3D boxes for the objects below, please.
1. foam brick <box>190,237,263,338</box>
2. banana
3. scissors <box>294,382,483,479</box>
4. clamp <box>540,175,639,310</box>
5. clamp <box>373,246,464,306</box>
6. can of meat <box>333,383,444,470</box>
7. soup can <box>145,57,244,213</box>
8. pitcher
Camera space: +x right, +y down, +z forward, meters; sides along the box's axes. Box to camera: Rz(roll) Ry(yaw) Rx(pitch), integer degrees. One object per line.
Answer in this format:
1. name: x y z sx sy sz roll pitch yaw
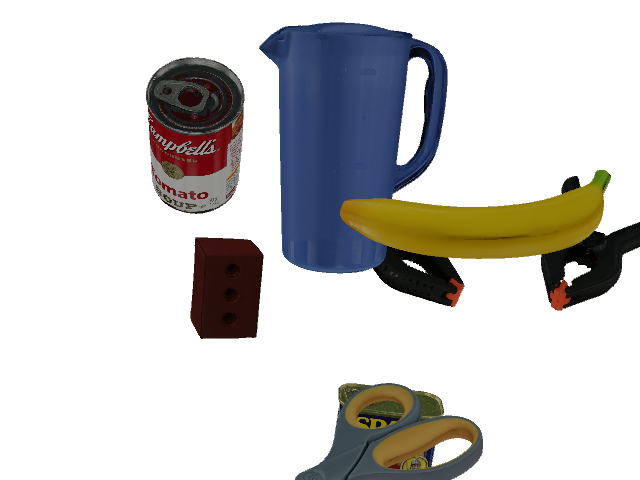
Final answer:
1. foam brick: -0.083 0.041 0.938 0.053 0.078 0.051 0 15 -17
2. banana: 0.114 -0.013 0.750 0.198 0.037 0.069 -5 27 -1
3. scissors: -0.004 0.128 0.615 0.201 0.016 0.096 -11 30 -17
4. clamp: 0.269 0.000 1.091 0.120 0.039 0.171 29 52 32
5. clamp: 0.071 0.010 1.242 0.164 0.036 0.210 -23 53 -40
6. can of meat: 0.062 0.192 1.036 0.102 0.084 0.057 7 16 -2
7. soup can: -0.091 -0.074 0.777 0.068 0.068 0.102 0 -32 -7
8. pitcher: 0.030 -0.095 1.075 0.149 0.243 0.144 12 18 33
